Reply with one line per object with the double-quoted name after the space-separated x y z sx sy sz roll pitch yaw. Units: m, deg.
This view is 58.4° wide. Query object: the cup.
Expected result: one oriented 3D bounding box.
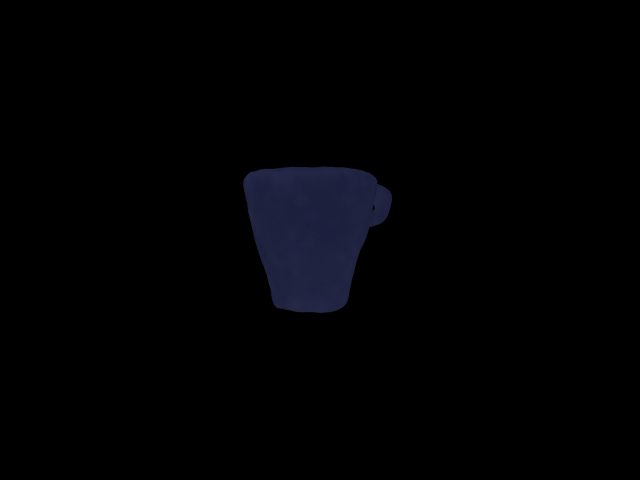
0.004 0.001 0.400 0.118 0.095 0.091 0 0 -37 "cup"
